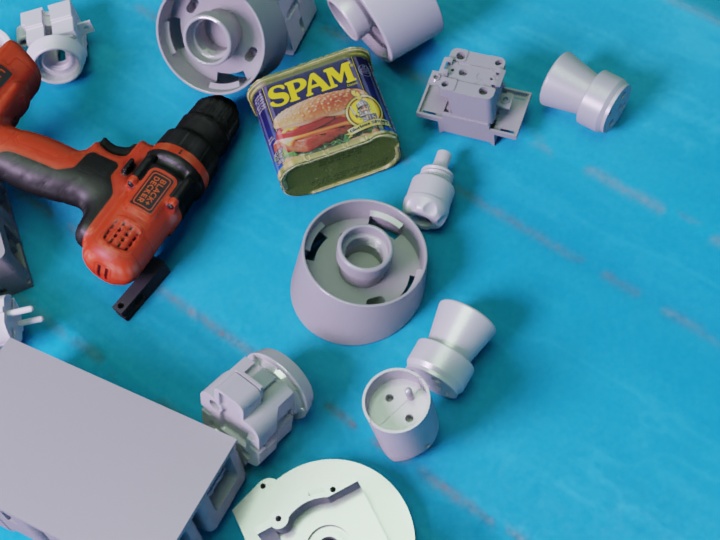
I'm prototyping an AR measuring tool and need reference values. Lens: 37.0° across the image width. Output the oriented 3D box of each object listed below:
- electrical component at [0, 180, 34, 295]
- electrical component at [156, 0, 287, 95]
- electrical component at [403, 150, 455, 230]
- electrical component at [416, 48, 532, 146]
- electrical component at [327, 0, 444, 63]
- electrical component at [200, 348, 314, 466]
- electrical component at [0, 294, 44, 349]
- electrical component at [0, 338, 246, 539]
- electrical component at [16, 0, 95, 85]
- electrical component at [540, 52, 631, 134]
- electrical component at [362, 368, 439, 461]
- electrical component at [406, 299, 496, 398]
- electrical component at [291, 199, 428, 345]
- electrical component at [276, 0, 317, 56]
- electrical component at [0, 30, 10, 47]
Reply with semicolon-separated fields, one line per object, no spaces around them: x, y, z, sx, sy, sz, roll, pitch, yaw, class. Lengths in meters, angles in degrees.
-0.325;-0.044;0.839;0.089;0.061;0.150;-23;63;-3;electrical component
-0.107;-0.186;0.838;0.099;0.099;0.064;10;31;13;electrical component
0.055;-0.062;0.807;0.035;0.035;0.061;13;65;14;electrical component
0.086;-0.133;0.819;0.081;0.063;0.042;15;69;14;electrical component
0.010;-0.214;0.848;0.060;0.108;0.108;-37;65;-3;electrical component
-0.069;0.090;0.734;0.058;0.078;0.057;34;55;22;electrical component
-0.273;0.040;0.789;0.077;0.065;0.047;-12;63;2;electrical component
-0.184;0.135;0.724;0.186;0.060;0.105;21;60;18;electrical component
-0.258;-0.191;0.910;0.066;0.048;0.055;-16;56;1;electrical component
0.171;-0.134;0.817;0.055;0.045;0.045;32;73;20;electrical component
0.029;0.099;0.707;0.043;0.081;0.043;-4;63;9;electrical component
0.062;0.055;0.744;0.045;0.045;0.055;25;71;19;electrical component
0.000;0.000;0.782;0.099;0.064;0.099;3;60;-4;electrical component
-0.071;-0.228;0.874;0.050;0.089;0.055;18;68;16;electrical component
-0.310;-0.167;0.904;0.055;0.047;0.055;-3;64;7;electrical component
